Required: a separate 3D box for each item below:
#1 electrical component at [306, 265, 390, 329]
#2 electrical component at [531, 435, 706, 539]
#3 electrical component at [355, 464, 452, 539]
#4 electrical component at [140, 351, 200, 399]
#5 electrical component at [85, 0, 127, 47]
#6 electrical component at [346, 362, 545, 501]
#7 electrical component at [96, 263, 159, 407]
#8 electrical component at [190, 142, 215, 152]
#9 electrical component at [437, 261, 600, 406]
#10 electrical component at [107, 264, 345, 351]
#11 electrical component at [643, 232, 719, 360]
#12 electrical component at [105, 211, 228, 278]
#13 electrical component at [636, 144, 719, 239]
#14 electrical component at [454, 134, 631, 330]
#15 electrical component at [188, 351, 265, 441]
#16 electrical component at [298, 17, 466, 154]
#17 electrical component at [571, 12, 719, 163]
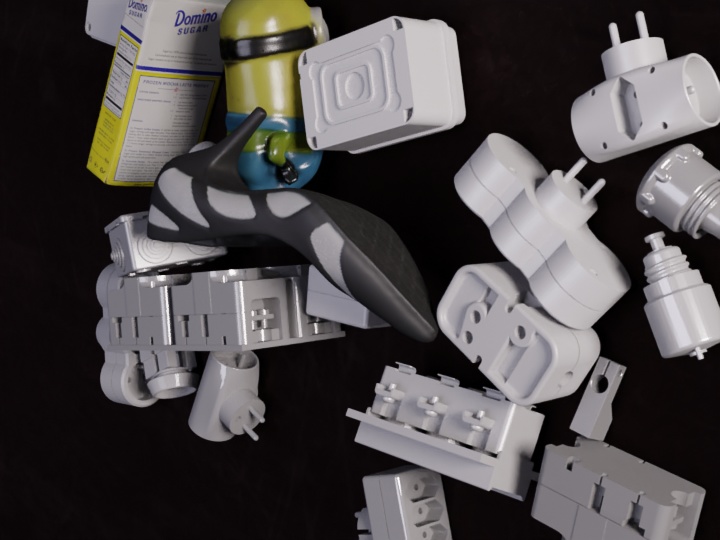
[{"bbox_3d":[0.000,0.000,0.813,0.066,0.047,0.076,11,100,44],"label":"electrical component"},{"bbox_3d":[0.157,0.148,0.664,0.089,0.050,0.055,22,109,42],"label":"electrical component"},{"bbox_3d":[0.024,0.191,0.804,0.076,0.047,0.083,-15,83,45],"label":"electrical component"},{"bbox_3d":[-0.176,0.088,1.001,0.066,0.048,0.055,-29,65,43],"label":"electrical component"},{"bbox_3d":[-0.195,-0.255,0.983,0.109,0.056,0.108,26,112,41],"label":"electrical component"},{"bbox_3d":[0.063,0.109,0.745,0.121,0.079,0.063,12,80,44],"label":"electrical component"},{"bbox_3d":[-0.232,0.061,1.049,0.074,0.052,0.138,2,95,45],"label":"electrical component"},{"bbox_3d":[-0.125,-0.085,0.938,0.046,0.040,0.040,36,118,32],"label":"electrical component"},{"bbox_3d":[0.105,0.039,0.700,0.095,0.059,0.053,46,124,33],"label":"electrical component"},{"bbox_3d":[-0.116,0.031,0.892,0.186,0.105,0.060,-4,90,45],"label":"electrical component"},{"bbox_3d":[0.186,0.016,0.630,0.040,0.040,0.078,-29,73,43],"label":"electrical component"},{"bbox_3d":[-0.168,-0.025,0.937,0.100,0.100,0.048,168,91,-67],"label":"electrical component"},{"bbox_3d":[0.194,-0.038,0.616,0.062,0.048,0.048,44,123,26],"label":"electrical component"},{"bbox_3d":[0.124,-0.038,0.680,0.073,0.052,0.138,-50,59,30],"label":"electrical component"},{"bbox_3d":[-0.109,0.116,0.934,0.079,0.044,0.077,39,120,36],"label":"electrical component"},{"bbox_3d":[0.015,-0.131,0.779,0.113,0.057,0.078,-9,87,45],"label":"electrical component"},{"bbox_3d":[0.166,-0.112,0.637,0.077,0.043,0.079,-17,82,45],"label":"electrical component"}]
